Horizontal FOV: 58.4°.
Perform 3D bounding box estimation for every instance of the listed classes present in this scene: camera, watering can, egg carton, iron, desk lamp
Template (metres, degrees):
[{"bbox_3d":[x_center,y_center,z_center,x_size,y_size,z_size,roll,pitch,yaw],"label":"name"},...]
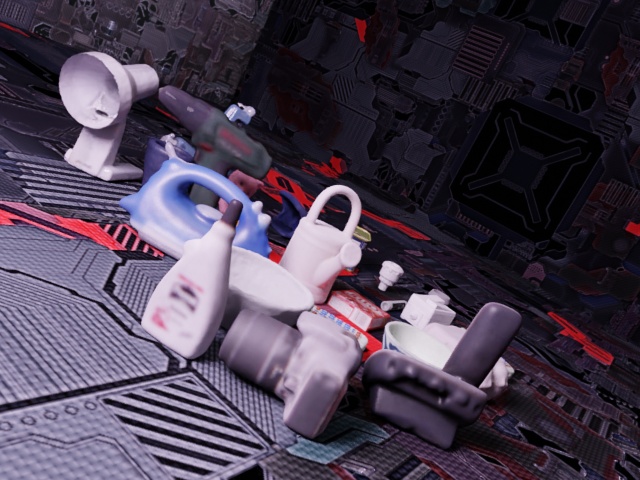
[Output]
[{"bbox_3d":[-0.028,0.118,0.620,0.137,0.101,0.143,27,12,2],"label":"camera"},{"bbox_3d":[0.010,0.004,0.952,0.172,0.194,0.101,35,15,34],"label":"watering can"},{"bbox_3d":[0.225,0.193,0.921,0.108,0.069,0.149,15,17,-43],"label":"egg carton"},{"bbox_3d":[-0.161,-0.034,0.870,0.258,0.141,0.119,28,12,4],"label":"iron"},{"bbox_3d":[-0.374,-0.221,1.021,0.118,0.213,0.203,28,12,7],"label":"desk lamp"}]

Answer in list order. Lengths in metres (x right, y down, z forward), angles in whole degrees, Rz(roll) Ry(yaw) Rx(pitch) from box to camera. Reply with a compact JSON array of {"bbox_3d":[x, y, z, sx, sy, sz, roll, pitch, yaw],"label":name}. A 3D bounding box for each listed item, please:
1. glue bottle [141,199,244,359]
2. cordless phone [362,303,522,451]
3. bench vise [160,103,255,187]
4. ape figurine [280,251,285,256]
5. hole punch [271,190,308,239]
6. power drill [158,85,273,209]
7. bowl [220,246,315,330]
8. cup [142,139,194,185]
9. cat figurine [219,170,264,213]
[{"bbox_3d":[-0.122,0.034,0.598,0.078,0.173,0.037,29,12,11],"label":"glue bottle"},{"bbox_3d":[0.147,0.141,0.696,0.148,0.185,0.094,25,12,-8],"label":"cordless phone"},{"bbox_3d":[-0.227,-0.198,1.221,0.121,0.219,0.208,32,13,24],"label":"bench vise"},{"bbox_3d":[-0.026,0.008,1.099,0.076,0.092,0.078,27,12,1],"label":"ape figurine"},{"bbox_3d":[-0.053,-0.052,1.292,0.101,0.091,0.108,17,16,-38],"label":"hole punch"},{"bbox_3d":[-0.212,-0.136,1.026,0.230,0.208,0.075,22,13,-21],"label":"power drill"},{"bbox_3d":[-0.095,0.073,0.728,0.167,0.074,0.167,26,12,-6],"label":"bowl"},{"bbox_3d":[-0.294,-0.129,1.090,0.092,0.095,0.117,18,15,-35],"label":"cup"},{"bbox_3d":[-0.189,-0.117,1.211,0.128,0.117,0.067,25,12,-7],"label":"cat figurine"}]
